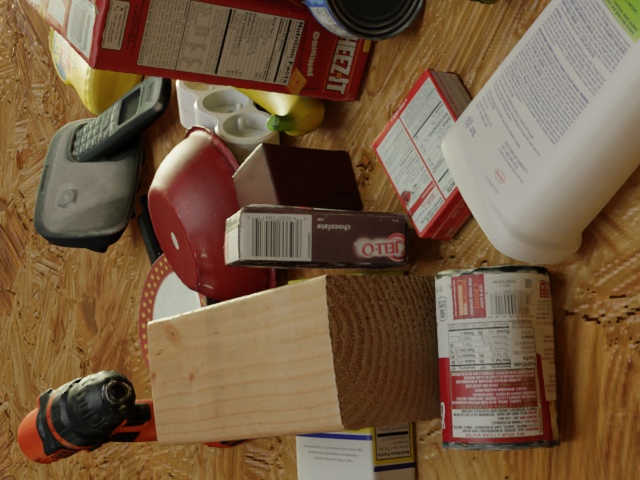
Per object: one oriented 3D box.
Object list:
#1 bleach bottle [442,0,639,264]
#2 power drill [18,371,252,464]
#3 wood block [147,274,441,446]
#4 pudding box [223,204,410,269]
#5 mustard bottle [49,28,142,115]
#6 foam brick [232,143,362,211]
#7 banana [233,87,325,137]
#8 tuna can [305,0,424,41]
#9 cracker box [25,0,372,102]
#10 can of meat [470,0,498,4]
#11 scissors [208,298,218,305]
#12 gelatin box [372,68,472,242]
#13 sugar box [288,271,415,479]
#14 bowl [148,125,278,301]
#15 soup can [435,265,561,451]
[{"bbox_3d":[0.163,-0.104,0.544,0.251,0.067,0.102,-54,47,37],"label":"bleach bottle"},{"bbox_3d":[-0.132,0.138,0.860,0.185,0.187,0.057,-30,62,53],"label":"power drill"},{"bbox_3d":[-0.022,0.083,0.702,0.207,0.090,0.090,-17,76,49],"label":"wood block"},{"bbox_3d":[-0.005,0.001,0.723,0.090,0.113,0.039,158,116,-78],"label":"pudding box"},{"bbox_3d":[-0.256,-0.211,1.180,0.192,0.058,0.096,42,120,50],"label":"mustard bottle"},{"bbox_3d":[-0.018,-0.035,0.796,0.051,0.078,0.053,-39,56,47],"label":"foam brick"},{"bbox_3d":[-0.045,-0.124,0.851,0.037,0.069,0.198,-60,36,10],"label":"banana"},{"bbox_3d":[0.030,-0.180,0.726,0.034,0.086,0.086,21,106,57],"label":"tuna can"},{"bbox_3d":[-0.090,-0.171,0.789,0.164,0.213,0.072,42,123,49],"label":"cracker box"},{"bbox_3d":[0.094,-0.187,0.617,0.084,0.101,0.057,-29,64,50],"label":"can of meat"},{"bbox_3d":[-0.134,0.111,1.016,0.096,0.016,0.202,25,109,54],"label":"scissors"},{"bbox_3d":[0.078,-0.055,0.697,0.073,0.030,0.089,-55,46,37],"label":"gelatin box"},{"bbox_3d":[0.022,0.112,0.757,0.094,0.048,0.176,-10,83,54],"label":"sugar box"},{"bbox_3d":[-0.097,-0.010,0.878,0.162,0.055,0.162,49,152,36],"label":"bowl"},{"bbox_3d":[0.102,0.068,0.619,0.069,0.068,0.102,-12,78,56],"label":"soup can"}]
